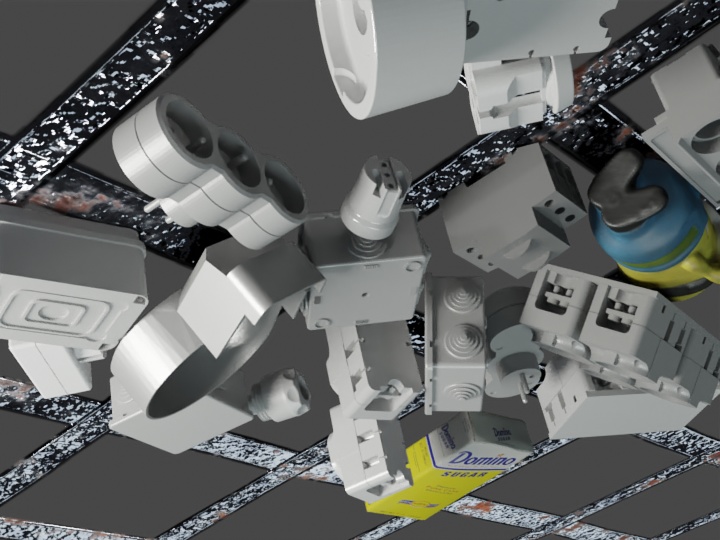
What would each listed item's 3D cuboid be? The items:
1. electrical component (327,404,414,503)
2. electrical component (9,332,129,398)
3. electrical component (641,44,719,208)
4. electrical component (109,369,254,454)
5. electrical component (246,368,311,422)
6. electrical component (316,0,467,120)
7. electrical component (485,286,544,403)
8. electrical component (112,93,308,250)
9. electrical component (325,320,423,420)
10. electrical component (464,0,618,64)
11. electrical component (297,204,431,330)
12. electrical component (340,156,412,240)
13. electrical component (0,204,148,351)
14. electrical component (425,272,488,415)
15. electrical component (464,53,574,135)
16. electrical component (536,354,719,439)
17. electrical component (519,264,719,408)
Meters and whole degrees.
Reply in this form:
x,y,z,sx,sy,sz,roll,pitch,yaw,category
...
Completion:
x,y,z,sx,sy,sz,roll,pitch,yaw,category
0.007,0.170,1.024,0.056,0.089,0.050,-27,145,21,electrical component
-0.212,0.051,0.803,0.076,0.047,0.083,-11,148,-3,electrical component
0.247,-0.096,0.726,0.079,0.063,0.121,-32,143,27,electrical component
-0.152,0.108,0.911,0.100,0.048,0.100,-26,145,20,electrical component
-0.078,0.114,0.952,0.062,0.043,0.043,-19,147,13,electrical component
0.019,-0.135,0.547,0.060,0.108,0.108,-12,148,-13,electrical component
0.137,0.080,0.948,0.052,0.073,0.138,-11,148,-3,electrical component
-0.103,-0.051,0.679,0.074,0.052,0.138,-30,144,25,electrical component
0.008,0.073,0.875,0.050,0.089,0.055,6,143,-28,electrical component
0.090,-0.153,0.587,0.089,0.055,0.050,-7,147,-10,electrical component
0.000,0.000,0.797,0.100,0.048,0.099,-6,145,-10,electrical component
0.012,-0.050,0.736,0.040,0.040,0.046,2,139,-22,electrical component
-0.208,0.006,0.726,0.113,0.057,0.078,11,141,-33,electrical component
0.077,0.061,0.875,0.048,0.099,0.099,0,148,3,electrical component
0.094,-0.118,0.643,0.057,0.058,0.078,-12,148,3,electrical component
0.261,0.114,1.055,0.150,0.061,0.089,-1,146,-18,electrical component
0.223,0.060,0.898,0.105,0.060,0.186,16,173,39,electrical component
